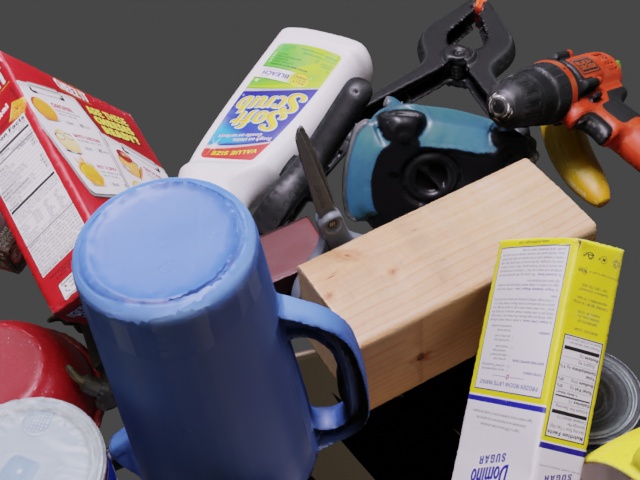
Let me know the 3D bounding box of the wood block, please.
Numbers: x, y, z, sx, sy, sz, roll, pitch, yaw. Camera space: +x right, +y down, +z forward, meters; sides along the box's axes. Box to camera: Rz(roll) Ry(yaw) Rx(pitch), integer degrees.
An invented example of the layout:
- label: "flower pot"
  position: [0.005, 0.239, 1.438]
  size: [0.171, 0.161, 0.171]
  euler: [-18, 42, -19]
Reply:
- label: "wood block"
  position: [0.097, 0.033, 0.811]
  size: [0.205, 0.091, 0.090]
  euler: [-25, 51, -16]

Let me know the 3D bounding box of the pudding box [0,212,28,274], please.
- label: "pudding box"
  position: [-0.278, -0.030, 0.942]
  size: [0.090, 0.039, 0.113]
  euler: [14, 52, 18]

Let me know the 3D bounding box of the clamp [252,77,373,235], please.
- label: "clamp"
  position: [-0.010, -0.059, 0.889]
  size: [0.039, 0.120, 0.171]
  euler: [31, 69, 10]

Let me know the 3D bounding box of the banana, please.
- label: "banana"
  position: [0.231, -0.109, 0.958]
  size: [0.070, 0.037, 0.197]
  euler: [7, 50, 13]

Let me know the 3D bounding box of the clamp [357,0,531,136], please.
- label: "clamp"
  position: [0.122, -0.163, 1.018]
  size: [0.165, 0.036, 0.210]
  euler: [5, 47, 11]

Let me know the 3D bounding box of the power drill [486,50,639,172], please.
- label: "power drill"
  position: [0.237, -0.077, 0.857]
  size: [0.184, 0.057, 0.188]
  euler: [-23, 64, -46]

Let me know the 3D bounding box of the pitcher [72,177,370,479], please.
- label: "pitcher"
  position: [-0.066, 0.075, 0.689]
  size: [0.145, 0.243, 0.149]
  euler: [33, 61, 29]

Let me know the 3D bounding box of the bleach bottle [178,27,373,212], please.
- label: "bleach bottle"
  position: [-0.049, -0.086, 0.953]
  size: [0.103, 0.068, 0.250]
  euler: [17, 55, 20]

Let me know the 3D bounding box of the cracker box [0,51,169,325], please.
- label: "cracker box"
  position: [-0.172, -0.027, 0.818]
  size: [0.072, 0.164, 0.214]
  euler: [-41, 63, 13]

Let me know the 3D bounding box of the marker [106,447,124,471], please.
- label: "marker"
  position: [-0.193, 0.180, 0.760]
  size: [0.121, 0.020, 0.020]
  euler: [-26, 51, -17]

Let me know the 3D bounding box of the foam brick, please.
- label: "foam brick"
  position: [-0.032, 0.027, 0.856]
  size: [0.078, 0.053, 0.051]
  euler: [-24, 50, -13]

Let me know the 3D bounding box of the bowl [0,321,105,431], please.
- label: "bowl"
  position: [-0.245, 0.115, 0.799]
  size: [0.162, 0.055, 0.162]
  euler: [-3, 49, 4]

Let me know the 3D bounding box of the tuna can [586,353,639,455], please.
- label: "tuna can"
  position: [0.187, 0.119, 0.763]
  size: [0.086, 0.034, 0.086]
  euler: [-3, 48, 4]

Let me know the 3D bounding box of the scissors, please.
- label: "scissors"
  position: [-0.005, 0.001, 0.793]
  size: [0.096, 0.201, 0.016]
  euler: [-39, 49, 3]

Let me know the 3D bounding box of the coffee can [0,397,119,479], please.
- label: "coffee can"
  position: [-0.171, 0.181, 0.675]
  size: [0.103, 0.140, 0.103]
  euler: [-3, 48, 3]

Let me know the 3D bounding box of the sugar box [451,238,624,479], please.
- label: "sugar box"
  position: [0.143, 0.088, 0.708]
  size: [0.048, 0.093, 0.176]
  euler: [13, 84, -22]
